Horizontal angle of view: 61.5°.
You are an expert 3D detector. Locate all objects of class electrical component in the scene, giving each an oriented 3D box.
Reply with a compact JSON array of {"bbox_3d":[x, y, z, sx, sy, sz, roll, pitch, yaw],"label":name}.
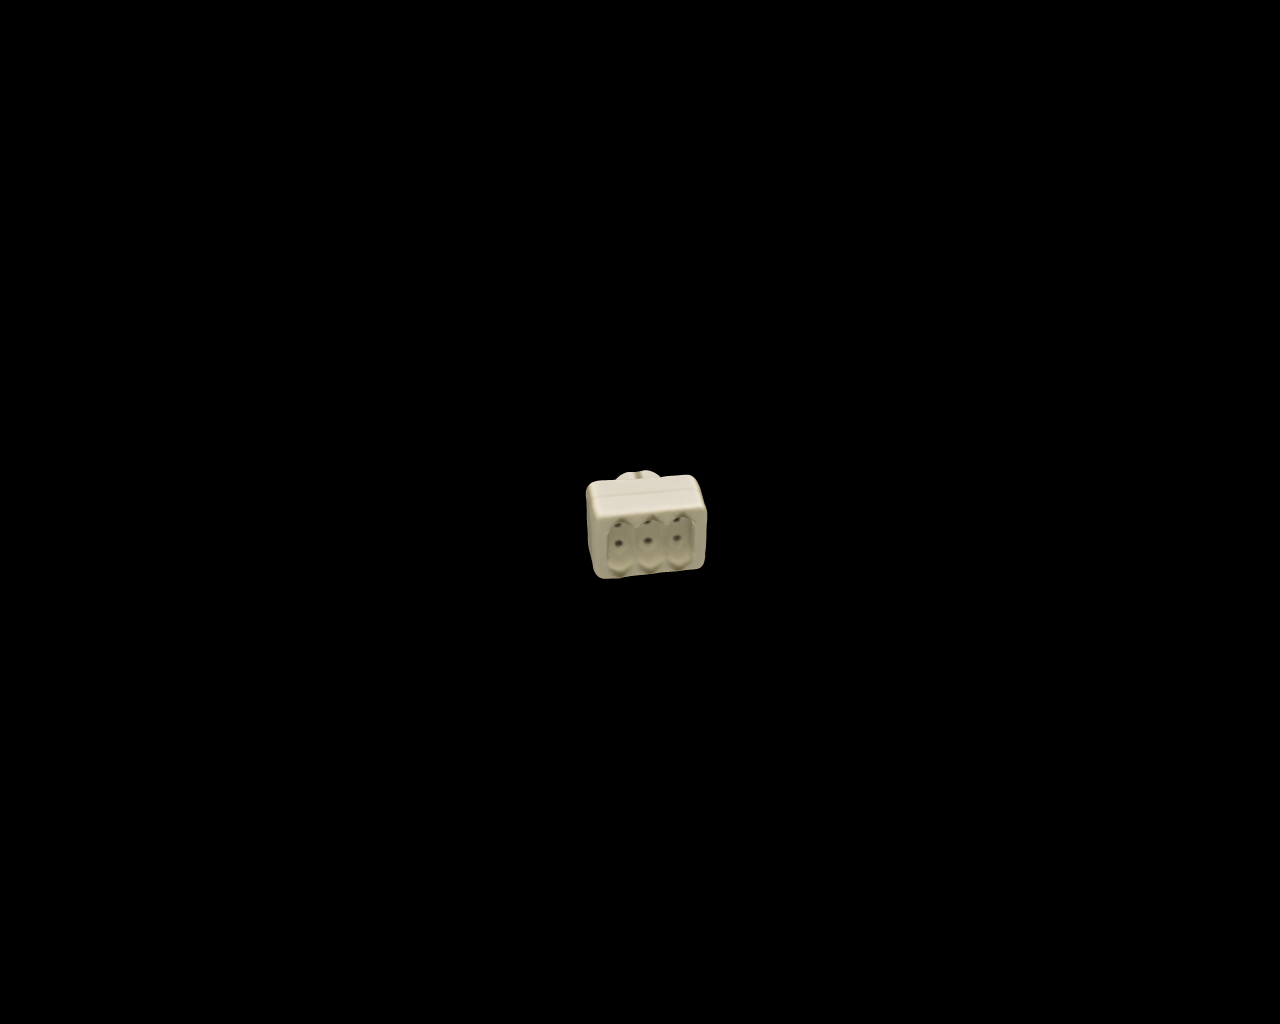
[{"bbox_3d":[0.001,-0.003,0.650,0.066,0.047,0.077,-5,36,-7],"label":"electrical component"}]
